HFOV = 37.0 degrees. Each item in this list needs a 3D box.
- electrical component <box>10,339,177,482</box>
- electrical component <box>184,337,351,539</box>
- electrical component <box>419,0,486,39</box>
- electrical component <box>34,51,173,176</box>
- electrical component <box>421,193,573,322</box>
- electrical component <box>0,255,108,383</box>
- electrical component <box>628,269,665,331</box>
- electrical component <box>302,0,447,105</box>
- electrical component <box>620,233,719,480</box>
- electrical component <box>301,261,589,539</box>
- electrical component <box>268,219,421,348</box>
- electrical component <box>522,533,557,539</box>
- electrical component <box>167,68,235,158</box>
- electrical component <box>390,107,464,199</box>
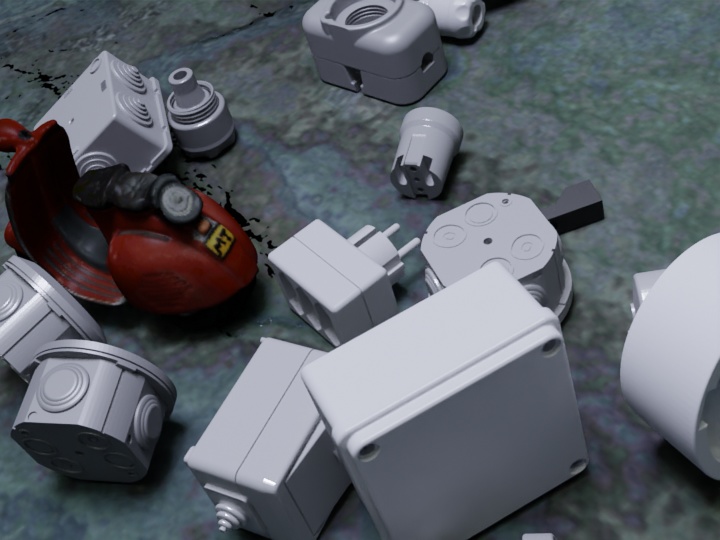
[{"bbox_3d":[-0.143,0.076,0.577,0.080,0.080,0.051,-1,54,18],"label":"electrical component"},{"bbox_3d":[-0.037,0.092,0.536,0.061,0.061,0.096,12,53,28],"label":"electrical component"},{"bbox_3d":[0.059,-0.188,0.785,0.061,0.035,0.035,15,55,32],"label":"electrical component"},{"bbox_3d":[-0.180,-0.091,0.742,0.100,0.048,0.099,-41,41,20],"label":"electrical component"},{"bbox_3d":[0.074,0.001,0.590,0.080,0.051,0.080,-10,46,10],"label":"electrical component"},{"bbox_3d":[-0.191,0.034,0.632,0.080,0.080,0.051,31,69,38],"label":"electrical component"},{"bbox_3d":[0.175,0.017,0.548,0.078,0.040,0.040,-9,46,11],"label":"electrical component"},{"bbox_3d":[0.009,-0.164,0.761,0.095,0.059,0.053,24,60,35],"label":"electrical component"},{"bbox_3d":[0.167,0.034,0.492,0.108,0.108,0.060,-37,41,-16],"label":"electrical component"},{"bbox_3d":[0.042,0.069,0.498,0.109,0.108,0.056,-29,43,-8],"label":"electrical component"},{"bbox_3d":[0.000,0.000,0.621,0.077,0.047,0.066,-37,48,-17],"label":"electrical component"},{"bbox_3d":[0.065,0.143,0.466,0.055,0.048,0.066,-22,44,9],"label":"electrical component"},{"bbox_3d":[-0.115,-0.112,0.754,0.043,0.062,0.043,-10,46,10],"label":"electrical component"},{"bbox_3d":[0.041,-0.073,0.680,0.040,0.040,0.046,4,56,22],"label":"electrical component"}]
